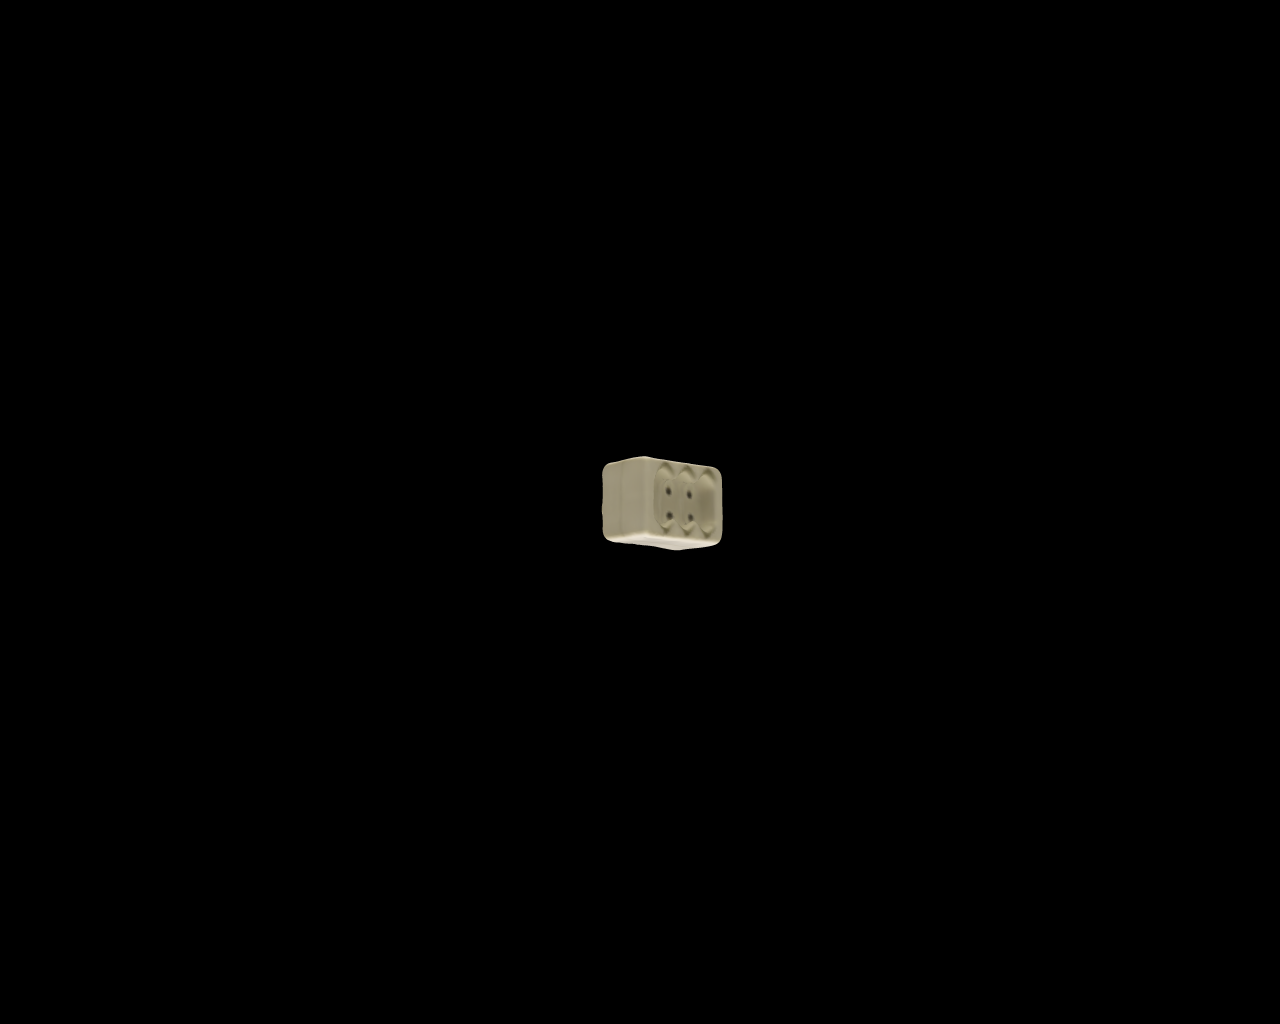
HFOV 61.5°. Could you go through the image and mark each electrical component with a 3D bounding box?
[{"bbox_3d":[0.001,-0.003,0.650,0.066,0.047,0.076,8,-11,-43],"label":"electrical component"}]
